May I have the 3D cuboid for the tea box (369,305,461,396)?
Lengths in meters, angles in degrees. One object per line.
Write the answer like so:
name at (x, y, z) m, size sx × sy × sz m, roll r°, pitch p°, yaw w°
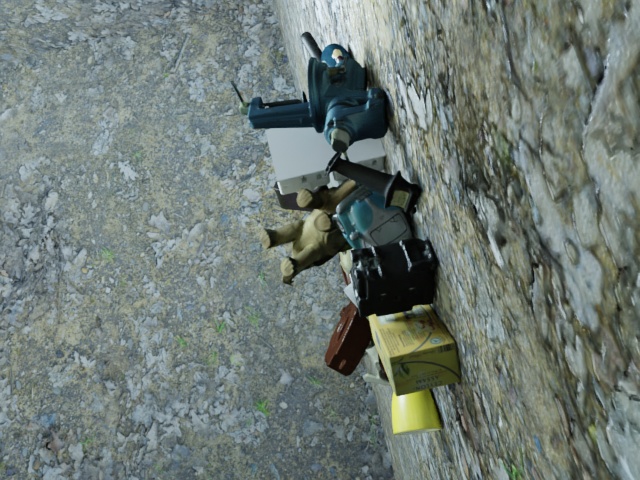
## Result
tea box at (0.135, 0.151, 0.807) m, size 0.170 × 0.098 × 0.068 m, roll -103°, pitch 0°, yaw -70°

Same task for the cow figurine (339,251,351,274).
cow figurine at (0.066, -0.009, 1.329) m, size 0.085 × 0.127 × 0.194 m, roll -133°, pitch 27°, yaw -80°

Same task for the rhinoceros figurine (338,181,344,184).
rhinoceros figurine at (0.070, -0.155, 1.080) m, size 0.190 × 0.073 × 0.112 m, roll 76°, pitch -169°, yaw -85°

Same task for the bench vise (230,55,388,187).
bench vise at (-0.015, -0.204, 0.849) m, size 0.128 × 0.241 × 0.224 m, roll 71°, pitch -161°, yaw -56°

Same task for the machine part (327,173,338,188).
machine part at (0.033, -0.186, 1.269) m, size 0.079 × 0.079 × 0.243 m, roll 94°, pitch 150°, yaw -85°

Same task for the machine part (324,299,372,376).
machine part at (0.065, 0.189, 1.097) m, size 0.179 × 0.056 × 0.179 m, roll -154°, pitch 89°, yaw -87°

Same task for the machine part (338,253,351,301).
machine part at (0.111, 0.102, 1.470) m, size 0.200 × 0.087 × 0.201 m, roll 79°, pitch 175°, yaw -58°

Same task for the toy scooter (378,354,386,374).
toy scooter at (0.143, 0.197, 0.998) m, size 0.184 × 0.075 × 0.135 m, roll 80°, pitch -166°, yaw -85°

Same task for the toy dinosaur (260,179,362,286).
toy dinosaur at (-0.002, -0.003, 1.021) m, size 0.471 × 0.198 × 0.105 m, roll -43°, pitch 68°, yaw 49°

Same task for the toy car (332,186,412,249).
toy car at (0.094, -0.012, 0.840) m, size 0.103 × 0.109 × 0.161 m, roll 54°, pitch 174°, yaw 37°

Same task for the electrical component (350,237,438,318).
electrical component at (0.105, 0.060, 0.772) m, size 0.134 × 0.115 × 0.058 m, roll 78°, pitch -178°, yaw -54°

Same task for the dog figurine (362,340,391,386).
dog figurine at (0.158, 0.227, 1.249) m, size 0.172 × 0.121 × 0.190 m, roll 45°, pitch -139°, yaw -8°

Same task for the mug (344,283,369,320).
mug at (0.104, 0.080, 0.926) m, size 0.081 × 0.107 × 0.109 m, roll 47°, pitch 178°, yaw 15°

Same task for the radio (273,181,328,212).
radio at (-0.021, -0.172, 1.375) m, size 0.230 × 0.131 × 0.073 m, roll -65°, pitch -29°, yaw -41°

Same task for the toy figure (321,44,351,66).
toy figure at (0.042, -0.297, 0.983) m, size 0.064 × 0.058 × 0.154 m, roll 31°, pitch -147°, yaw -47°

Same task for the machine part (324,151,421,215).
machine part at (0.073, -0.081, 0.745) m, size 0.039 × 0.139 × 0.084 m, roll -62°, pitch -14°, yaw -13°
